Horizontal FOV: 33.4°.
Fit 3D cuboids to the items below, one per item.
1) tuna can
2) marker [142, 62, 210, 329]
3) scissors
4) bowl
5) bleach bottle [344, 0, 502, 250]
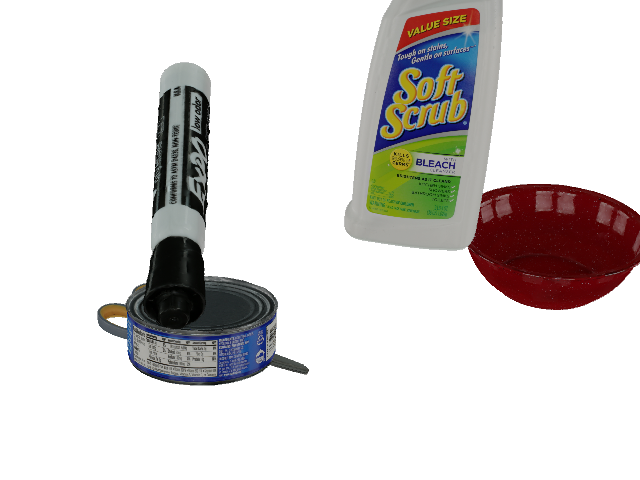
[{"bbox_3d":[-0.067,0.050,0.607,0.086,0.034,0.086,2,18,-1],"label":"tuna can"},{"bbox_3d":[-0.047,-0.018,0.356,0.020,0.020,0.121,0,43,-5],"label":"marker"},{"bbox_3d":[-0.103,0.078,0.986,0.202,0.016,0.096,10,29,4],"label":"scissors"},{"bbox_3d":[0.193,0.011,0.900,0.162,0.055,0.162,0,30,0],"label":"bowl"},{"bbox_3d":[0.074,-0.120,0.751,0.102,0.251,0.068,7,26,11],"label":"bleach bottle"}]
